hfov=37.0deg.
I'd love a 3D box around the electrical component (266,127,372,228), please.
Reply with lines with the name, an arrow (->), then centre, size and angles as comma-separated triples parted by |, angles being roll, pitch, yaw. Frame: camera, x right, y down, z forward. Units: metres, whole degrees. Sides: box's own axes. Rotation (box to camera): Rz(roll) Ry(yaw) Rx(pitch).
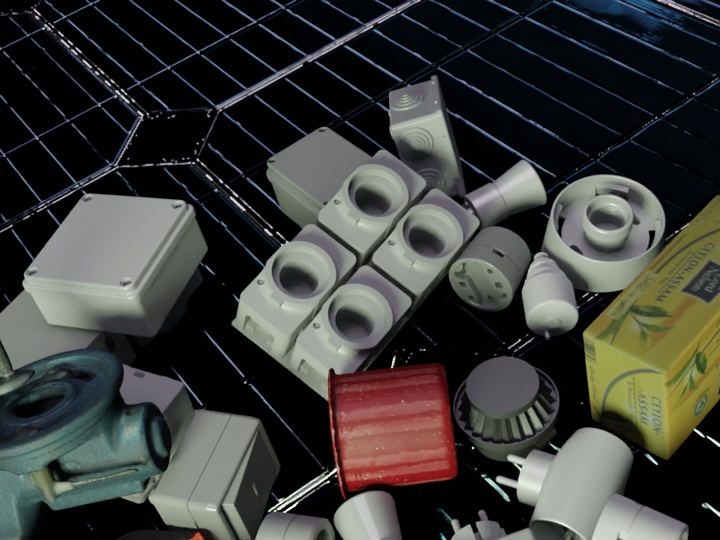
electrical component -> -0.025, -0.075, 0.989 | 0.078, 0.057, 0.113 | -34, 45, -18

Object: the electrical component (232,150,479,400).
electrical component -> 0.000, 0.000, 0.860 | 0.105, 0.060, 0.186 | 37, 62, 9

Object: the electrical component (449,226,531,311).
electrical component -> 0.107, -0.002, 0.872 | 0.055, 0.055, 0.047 | 13, 46, 29

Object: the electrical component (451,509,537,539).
electrical component -> 0.080, 0.186, 0.683 | 0.066, 0.047, 0.076 | -18, 42, -2

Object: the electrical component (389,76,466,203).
electrical component -> 0.060, -0.115, 0.973 | 0.048, 0.099, 0.099 | -14, 30, 9

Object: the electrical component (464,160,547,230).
electrical component -> 0.124, -0.062, 0.941 | 0.065, 0.044, 0.044 | -28, 43, -5

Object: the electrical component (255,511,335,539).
electrical component -> -0.072, 0.218, 0.693 | 0.074, 0.052, 0.138 | 3, 46, 21

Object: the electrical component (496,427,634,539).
electrical component -> 0.131, 0.143, 0.715 | 0.079, 0.044, 0.077 | 14, 50, 29

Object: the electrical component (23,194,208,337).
electrical component -> -0.197, -0.006, 0.877 | 0.109, 0.056, 0.108 | 5, 46, 22

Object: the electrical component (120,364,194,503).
electrical component -> -0.185, 0.122, 0.834 | 0.100, 0.048, 0.099 | 12, 46, 26

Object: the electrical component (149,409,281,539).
electrical component -> -0.096, 0.146, 0.770 | 0.061, 0.061, 0.096 | 5, 46, 22

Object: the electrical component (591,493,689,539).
electrical component -> 0.172, 0.172, 0.664 | 0.047, 0.055, 0.055 | 17, 52, 27

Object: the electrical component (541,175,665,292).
electrical component -> 0.200, -0.028, 0.880 | 0.099, 0.064, 0.099 | -3, 55, 4

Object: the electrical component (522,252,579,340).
electrical component -> 0.148, 0.017, 0.848 | 0.040, 0.040, 0.078 | -9, 43, 8

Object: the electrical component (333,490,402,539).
electrical component -> 0.013, 0.185, 0.711 | 0.044, 0.044, 0.065 | -22, 47, -5

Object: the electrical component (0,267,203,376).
electrical component -> -0.234, 0.043, 0.927 | 0.105, 0.060, 0.186 | 15, 51, 30
